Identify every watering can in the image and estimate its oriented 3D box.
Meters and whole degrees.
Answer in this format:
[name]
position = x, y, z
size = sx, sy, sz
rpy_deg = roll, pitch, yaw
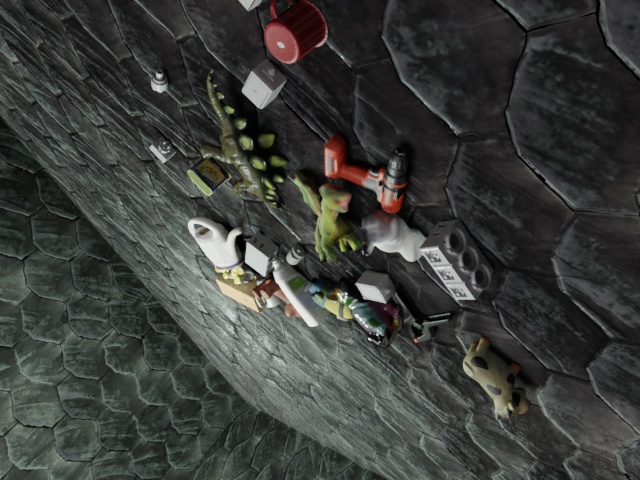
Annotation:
[watering can]
position = -0.339, 0.014, 1.804
size = 0.348, 0.220, 0.106
rpy_deg = 10, 49, 46

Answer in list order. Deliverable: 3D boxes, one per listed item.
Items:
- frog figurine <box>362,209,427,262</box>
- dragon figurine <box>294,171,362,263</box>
[frog figurine]
position = 0.175, -0.012, 1.155
size = 0.159, 0.125, 0.135
rpy_deg = -4, -23, 8
[dragon figurine]
position = 0.004, -0.065, 1.299
size = 0.123, 0.242, 0.409
rpy_deg = -25, 6, -16
